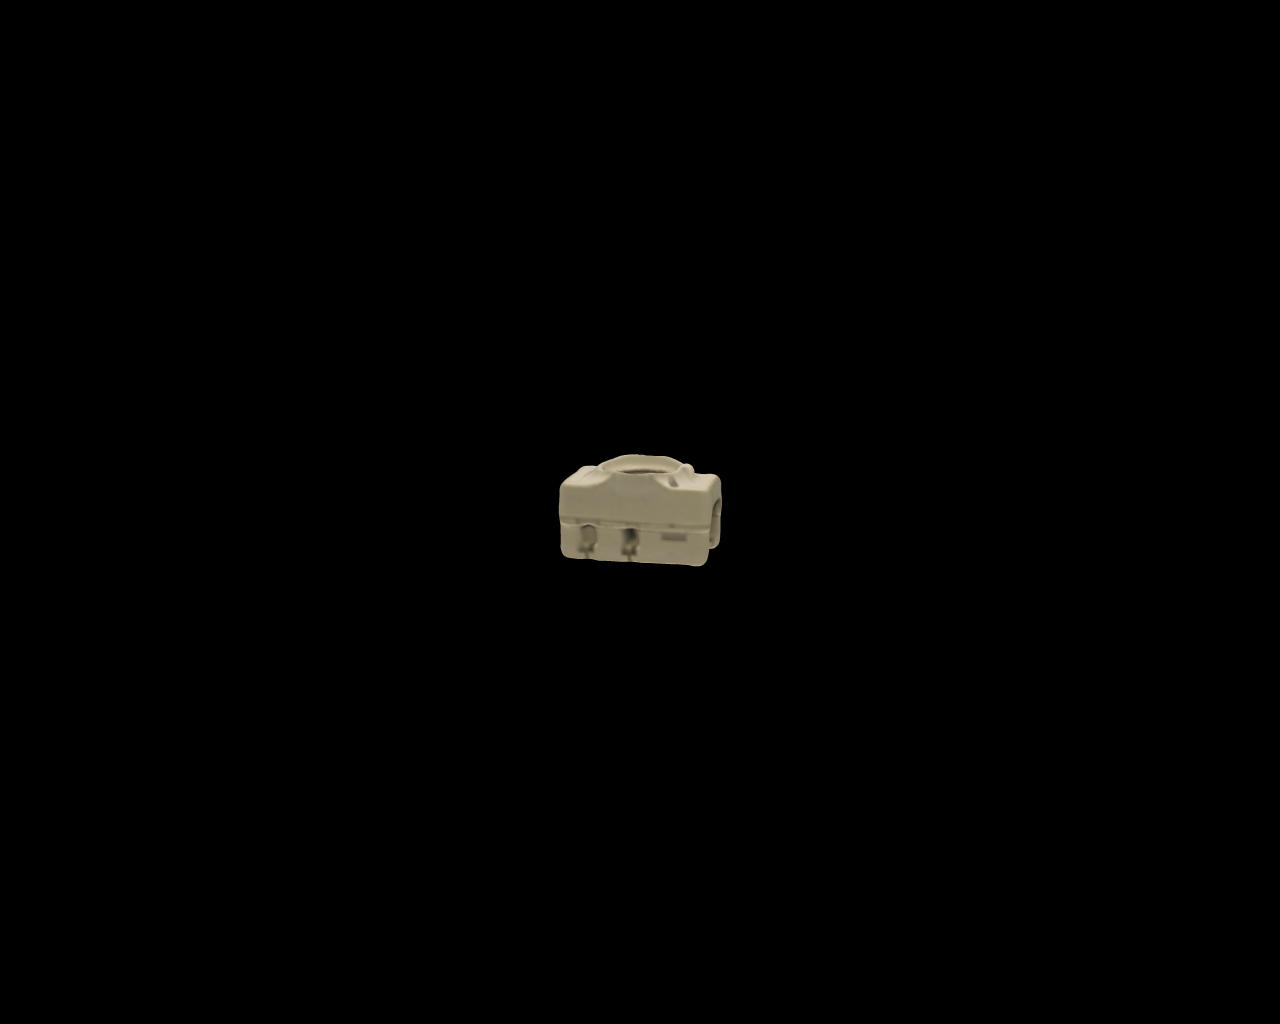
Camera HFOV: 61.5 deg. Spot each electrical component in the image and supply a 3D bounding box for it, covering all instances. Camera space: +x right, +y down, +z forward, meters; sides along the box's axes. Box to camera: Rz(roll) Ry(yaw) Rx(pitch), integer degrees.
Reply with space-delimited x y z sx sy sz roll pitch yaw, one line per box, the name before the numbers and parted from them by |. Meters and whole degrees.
electrical component | 0.001 -0.003 0.650 0.089 0.055 0.050 4 16 14
